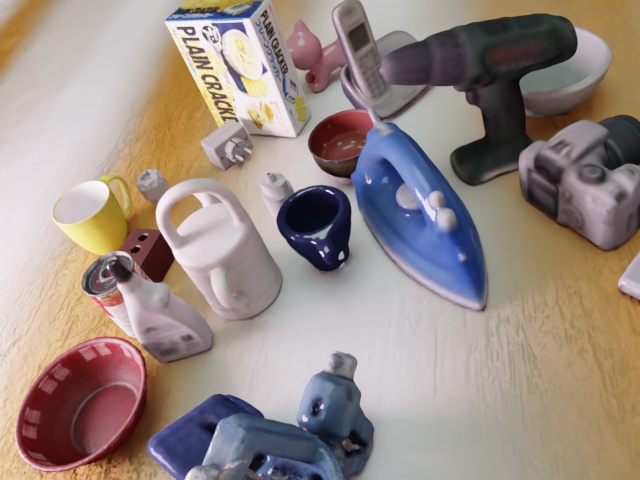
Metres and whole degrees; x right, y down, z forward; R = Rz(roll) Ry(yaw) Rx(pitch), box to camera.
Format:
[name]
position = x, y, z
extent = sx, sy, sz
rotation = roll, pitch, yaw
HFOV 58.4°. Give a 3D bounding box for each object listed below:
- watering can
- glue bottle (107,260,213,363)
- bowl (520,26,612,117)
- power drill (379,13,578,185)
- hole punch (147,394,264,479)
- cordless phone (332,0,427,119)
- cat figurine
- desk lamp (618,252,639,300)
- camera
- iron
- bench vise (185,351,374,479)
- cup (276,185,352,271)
[watering can]
position = -0.127, -0.002, 0.685
extent = 0.101, 0.194, 0.172
rotation = -36, 48, -12
[glue bottle]
position = -0.190, 0.078, 0.652
extent = 0.078, 0.173, 0.037
rotation = -16, 47, 7
[bowl]
position = 0.311, -0.224, 0.800
extent = 0.167, 0.075, 0.167
rotation = -10, 47, 12
[power drill]
position = 0.199, -0.173, 0.705
extent = 0.229, 0.209, 0.075
rotation = -22, 46, 1
[hole punch]
position = -0.097, 0.204, 0.563
extent = 0.108, 0.091, 0.101
rotation = 21, 60, 34
[cordless phone]
position = 0.092, -0.289, 0.863
extent = 0.148, 0.185, 0.093
rotation = -42, 49, -17
[cat figurine]
position = -0.004, -0.321, 0.974
extent = 0.128, 0.118, 0.067
rotation = -23, 46, 0
[desk lamp]
position = 0.386, -0.056, 0.527
extent = 0.117, 0.214, 0.203
rotation = 30, 66, 38
[camera]
position = 0.322, -0.086, 0.656
extent = 0.137, 0.101, 0.142
rotation = -33, 47, -10
[iron]
position = 0.118, -0.047, 0.670
extent = 0.118, 0.142, 0.257
rotation = -26, 46, -3
[bench vise]
position = -0.036, 0.174, 0.477
extent = 0.121, 0.220, 0.207
rotation = -5, 49, 16
[cup]
position = 0.006, 0.003, 0.700
extent = 0.091, 0.095, 0.117
rotation = -23, 46, 1
